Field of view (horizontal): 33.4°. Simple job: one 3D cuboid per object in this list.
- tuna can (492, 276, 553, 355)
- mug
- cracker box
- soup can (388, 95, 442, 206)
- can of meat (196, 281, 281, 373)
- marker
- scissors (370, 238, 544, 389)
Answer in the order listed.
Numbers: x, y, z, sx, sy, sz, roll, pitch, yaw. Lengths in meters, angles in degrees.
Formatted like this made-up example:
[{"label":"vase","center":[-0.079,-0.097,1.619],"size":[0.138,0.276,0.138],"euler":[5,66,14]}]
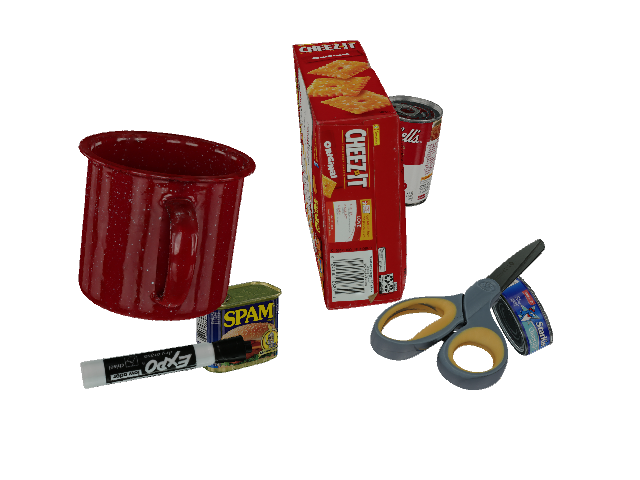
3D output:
[{"label":"tuna can","center":[0.222,0.084,1.189],"size":[0.033,0.086,0.086],"euler":[-25,3,-6]},{"label":"mug","center":[-0.082,-0.004,0.563],"size":[0.093,0.081,0.117],"euler":[2,19,-21]},{"label":"cracker box","center":[0.022,-0.064,0.914],"size":[0.072,0.164,0.214],"euler":[-5,26,-3]},{"label":"soup can","center":[0.090,-0.096,1.148],"size":[0.068,0.102,0.068],"euler":[6,29,-3]},{"label":"can of meat","center":[-0.096,0.101,1.244],"size":[0.101,0.084,0.058],"euler":[-10,19,-36]},{"label":"marker","center":[-0.108,0.085,0.755],"size":[0.121,0.020,0.020],"euler":[-9,2,-14]},{"label":"scissors","center":[0.122,0.048,0.727],"size":[0.201,0.016,0.096],"euler":[-18,42,-36]}]
